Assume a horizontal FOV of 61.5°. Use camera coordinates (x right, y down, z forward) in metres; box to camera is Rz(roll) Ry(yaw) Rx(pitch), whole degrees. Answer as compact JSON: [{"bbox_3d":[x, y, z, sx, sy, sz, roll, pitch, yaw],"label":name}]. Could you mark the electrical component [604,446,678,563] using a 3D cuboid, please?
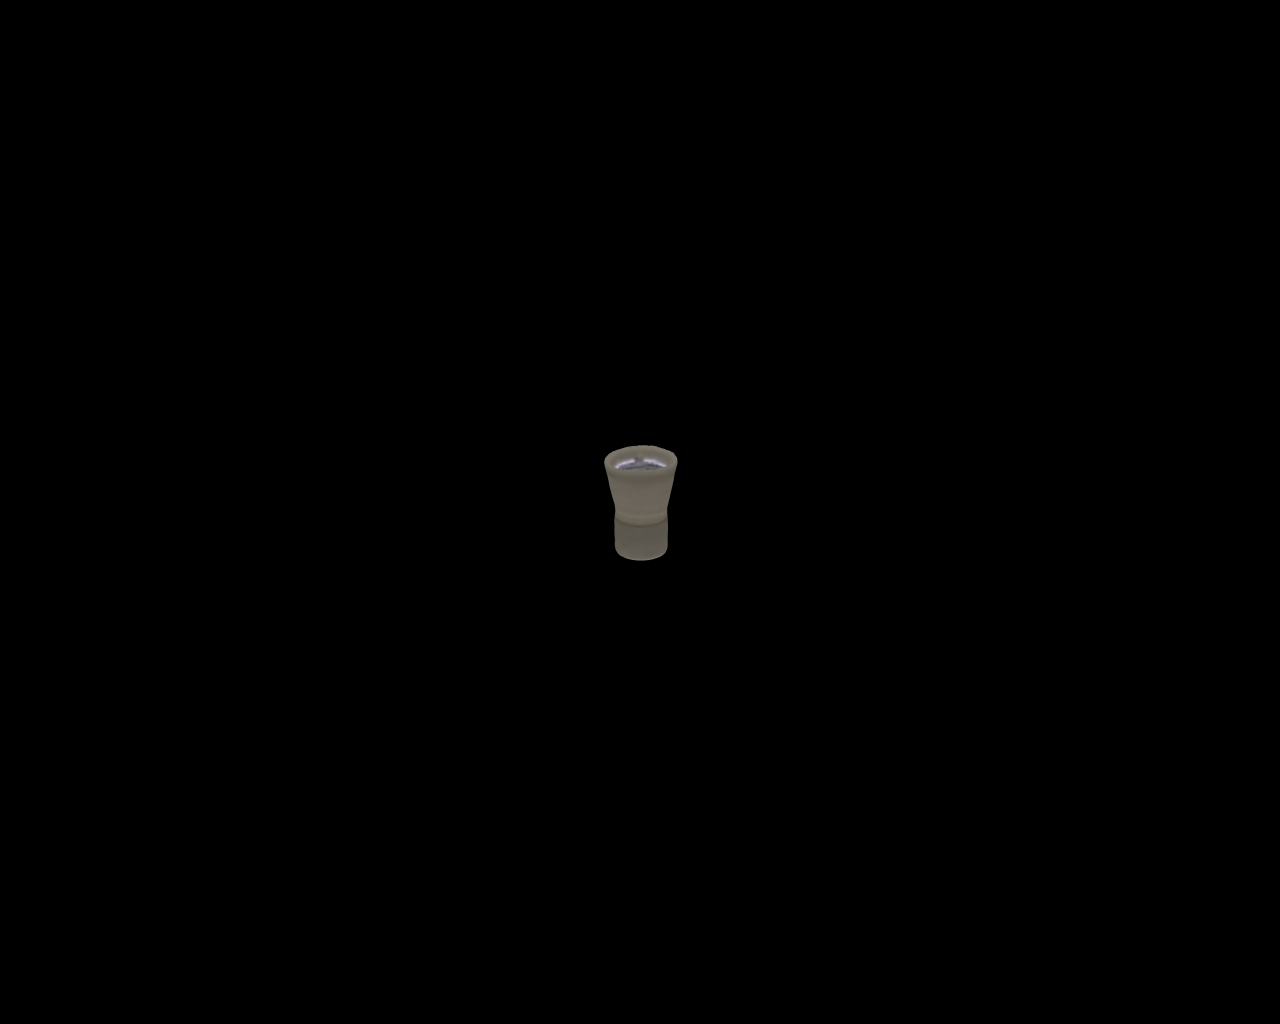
[{"bbox_3d":[0.001,-0.003,0.650,0.044,0.065,0.044,0,22,0],"label":"electrical component"}]
